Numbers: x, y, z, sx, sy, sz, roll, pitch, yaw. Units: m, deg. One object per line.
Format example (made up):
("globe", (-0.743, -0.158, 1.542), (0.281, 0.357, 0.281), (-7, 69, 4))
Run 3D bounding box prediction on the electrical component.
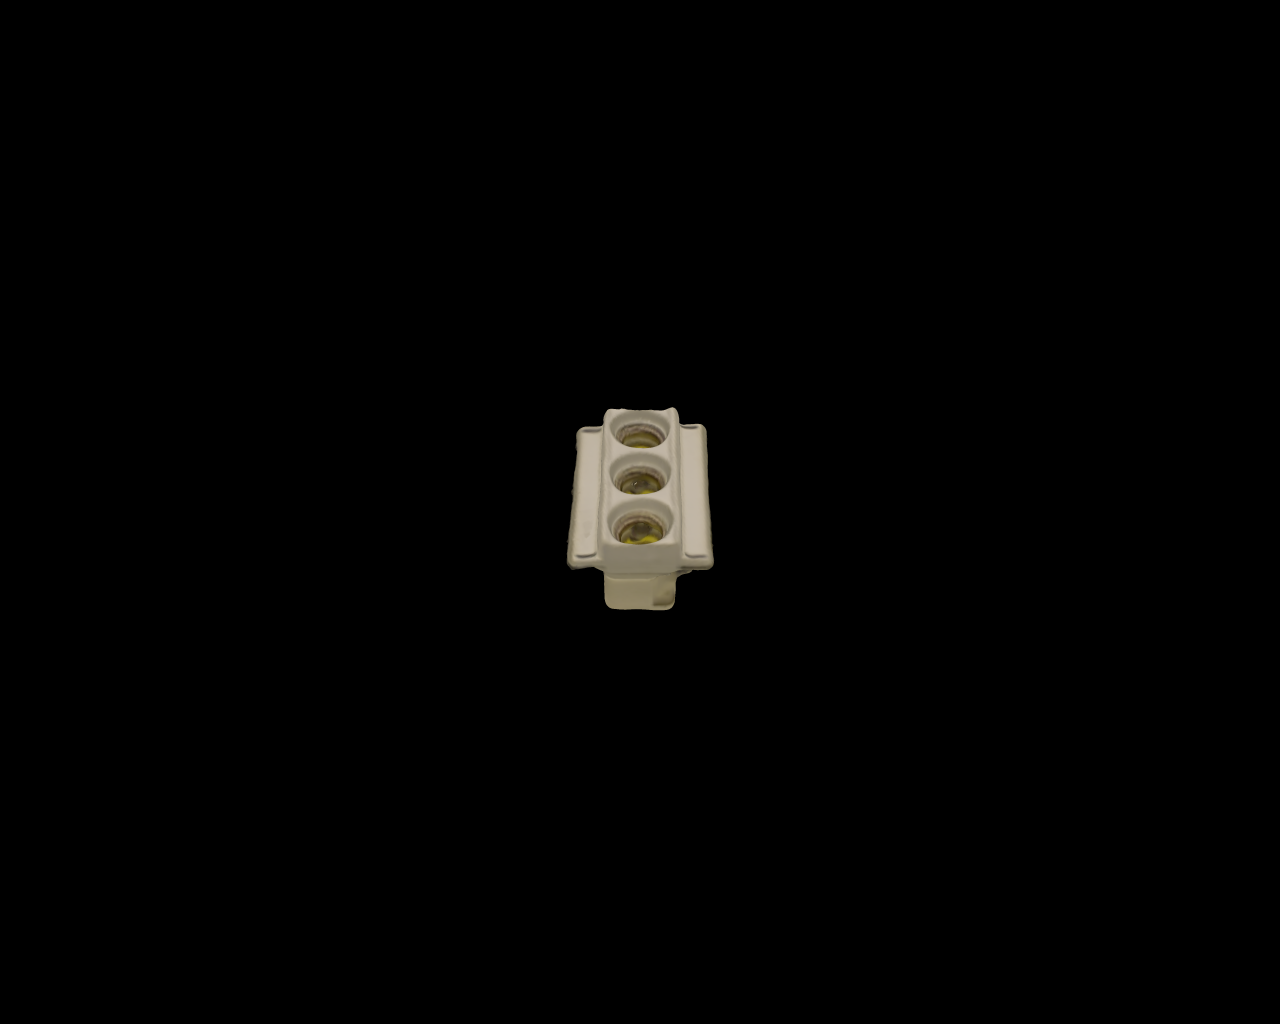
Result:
("electrical component", (0.001, -0.003, 0.650), (0.079, 0.063, 0.121), (0, 44, 0))
